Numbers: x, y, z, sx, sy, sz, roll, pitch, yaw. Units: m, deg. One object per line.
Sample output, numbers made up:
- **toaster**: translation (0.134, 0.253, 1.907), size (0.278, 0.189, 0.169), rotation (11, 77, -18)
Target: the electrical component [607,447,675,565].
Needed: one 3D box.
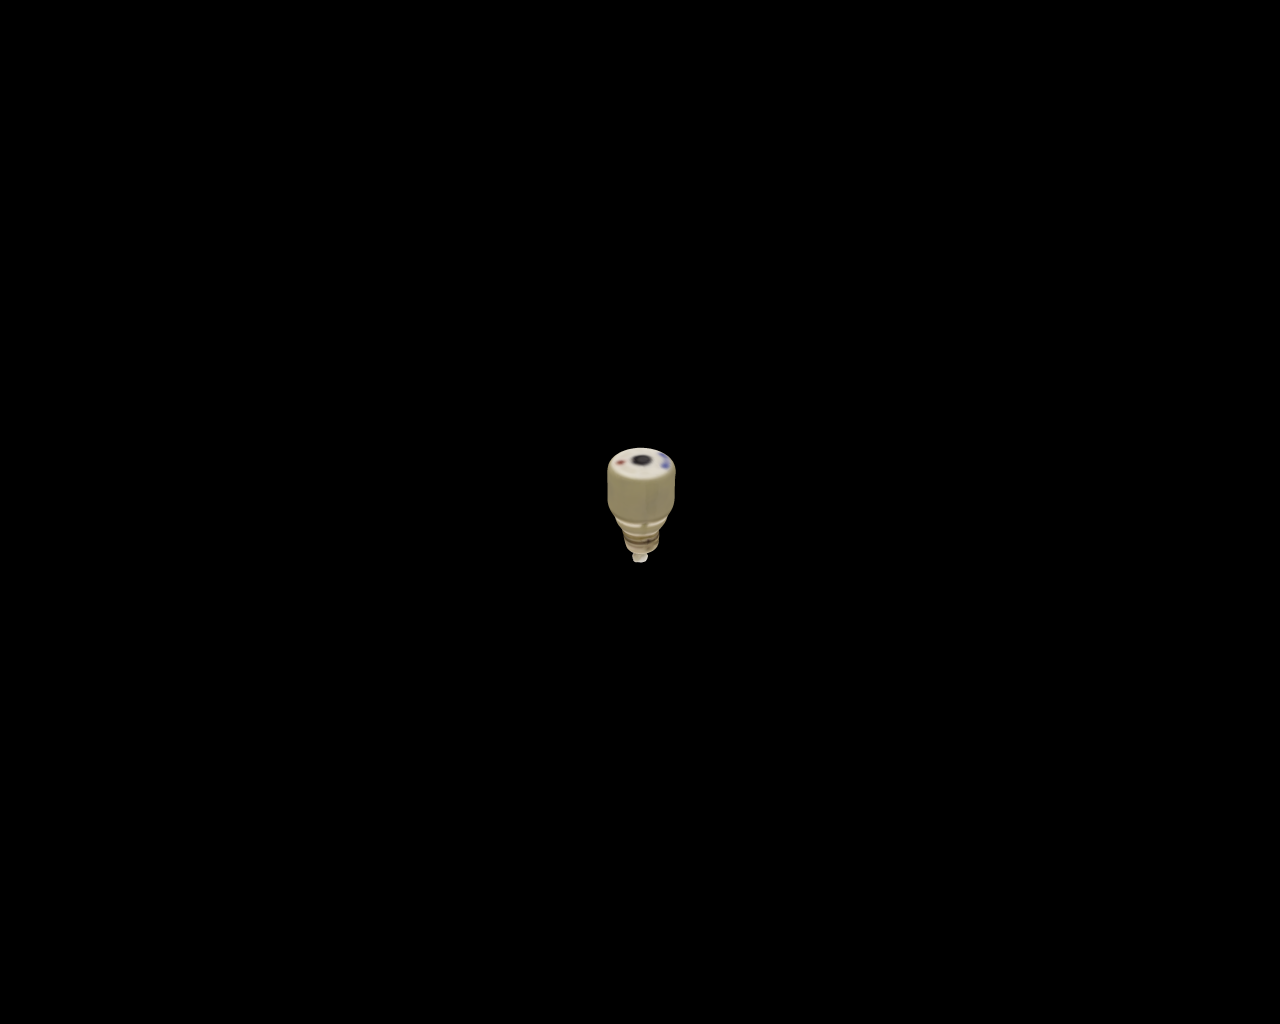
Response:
- **electrical component**: translation (0.001, -0.003, 0.650), size (0.040, 0.078, 0.040), rotation (0, 34, 0)
